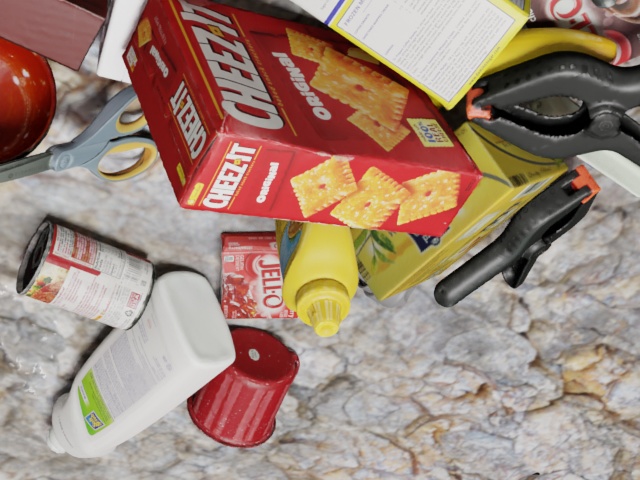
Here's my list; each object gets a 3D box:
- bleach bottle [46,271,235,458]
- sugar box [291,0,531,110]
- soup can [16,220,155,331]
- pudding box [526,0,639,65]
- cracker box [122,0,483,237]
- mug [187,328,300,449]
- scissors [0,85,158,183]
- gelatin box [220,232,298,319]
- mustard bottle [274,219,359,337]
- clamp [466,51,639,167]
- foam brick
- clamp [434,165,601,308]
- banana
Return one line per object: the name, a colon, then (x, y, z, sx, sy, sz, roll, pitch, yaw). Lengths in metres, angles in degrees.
bleach bottle: (-0.188, 0.134, 1.019, 0.251, 0.102, 0.067, -38, 157, 34)
sugar box: (0.051, -0.180, 0.756, 0.176, 0.048, 0.093, 35, 121, -7)
soup can: (-0.204, 0.032, 0.933, 0.102, 0.068, 0.069, 23, 125, -26)
pudding box: (0.201, -0.178, 0.813, 0.090, 0.039, 0.113, -23, 130, 15)
cracker box: (-0.013, -0.088, 0.751, 0.213, 0.164, 0.072, 7, 130, -34)
mug: (-0.065, 0.138, 1.041, 0.117, 0.093, 0.082, -10, 136, -42)
scissors: (-0.182, -0.078, 0.795, 0.201, 0.016, 0.096, -5, 127, -61)
gelatin box: (-0.054, 0.034, 0.978, 0.073, 0.030, 0.089, 0, 132, -7)
mustard bottle: (-0.005, 0.001, 0.845, 0.058, 0.191, 0.096, 7, 131, -14)
clamp: (0.215, -0.103, 0.778, 0.210, 0.036, 0.165, 9, 139, -2)
foam brick: (-0.197, -0.167, 0.764, 0.078, 0.053, 0.051, 23, 125, -24)
clamp: (0.173, 0.002, 0.930, 0.120, 0.039, 0.172, -23, 155, -39)
banana: (0.127, -0.128, 0.826, 0.198, 0.037, 0.069, -20, 148, 39)
